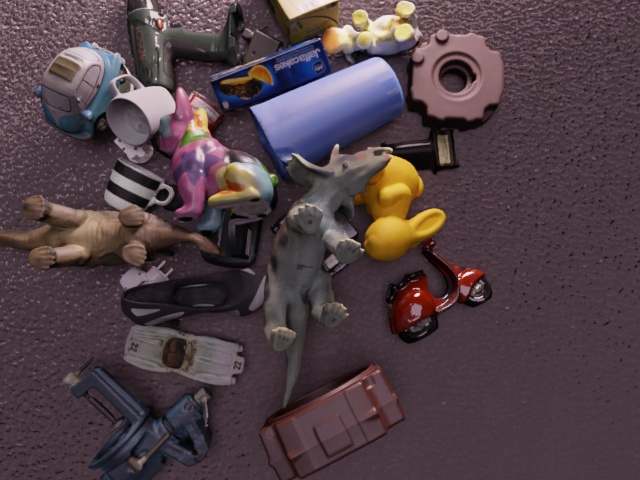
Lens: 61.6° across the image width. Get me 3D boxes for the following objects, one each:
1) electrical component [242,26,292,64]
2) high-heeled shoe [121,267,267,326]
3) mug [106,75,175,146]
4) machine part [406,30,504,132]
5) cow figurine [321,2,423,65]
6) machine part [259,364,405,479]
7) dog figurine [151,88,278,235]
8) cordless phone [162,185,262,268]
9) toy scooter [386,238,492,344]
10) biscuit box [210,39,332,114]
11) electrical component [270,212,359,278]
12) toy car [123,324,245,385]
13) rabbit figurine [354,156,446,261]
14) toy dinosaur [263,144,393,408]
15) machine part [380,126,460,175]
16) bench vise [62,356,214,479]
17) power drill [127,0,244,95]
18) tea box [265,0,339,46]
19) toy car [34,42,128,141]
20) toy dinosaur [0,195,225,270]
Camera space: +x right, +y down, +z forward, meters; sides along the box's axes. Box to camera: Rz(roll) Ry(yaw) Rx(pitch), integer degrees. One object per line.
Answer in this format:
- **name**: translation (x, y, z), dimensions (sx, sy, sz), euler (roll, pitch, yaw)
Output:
- **electrical component**: translation (-0.093, -0.341, 0.967), dimensions (0.102, 0.045, 0.078), euler (22, 112, 7)
- **high-heeled shoe**: translation (-0.183, 0.074, 0.853), dimensions (0.249, 0.145, 0.086), euler (-26, 56, 3)
- **mug**: translation (-0.299, -0.224, 0.898), dimensions (0.081, 0.107, 0.109), euler (-26, 107, 31)
- **machine part**: translation (0.235, -0.277, 0.940), dimensions (0.179, 0.056, 0.179), euler (0, 84, 1)
- **cow figurine**: translation (0.092, -0.355, 0.945), dimensions (0.168, 0.098, 0.068), euler (-4, 87, 20)
- **machine part**: translation (0.017, 0.264, 0.802), dimensions (0.201, 0.201, 0.087), euler (-27, 79, -2)
- **dog figurine**: translation (-0.167, -0.132, 0.833), dimensions (0.192, 0.108, 0.219), euler (-15, 74, 15)
- **cordless phone**: translation (-0.194, -0.031, 0.920), dimensions (0.184, 0.088, 0.146), euler (6, 83, 14)
- **toy scooter**: translation (0.179, 0.076, 0.886), dimensions (0.184, 0.075, 0.135), euler (-30, 83, -5)
- **biscuit box**: translation (-0.084, -0.284, 0.923), dimensions (0.203, 0.059, 0.062), euler (-21, 113, 1)
- **electrical component**: translation (-0.002, -0.003, 0.911), dimensions (0.115, 0.058, 0.134), euler (-38, 83, -1)
- **toy car**: translation (-0.224, 0.189, 0.892), dimensions (0.202, 0.056, 0.073), euler (11, 83, 4)
- **rabbit figurine**: translation (0.114, -0.038, 0.878), dimensions (0.162, 0.122, 0.173), euler (21, 55, -23)
- **toy dinosaur**: translation (-0.025, 0.033, 0.812), dimensions (0.131, 0.192, 0.404), euler (17, 108, -16)
- **machine part**: translation (0.170, -0.152, 0.936), dimensions (0.139, 0.039, 0.084), euler (-9, 91, -1)
- **bench vise**: translation (-0.293, 0.279, 0.845), dimensions (0.223, 0.129, 0.240), euler (-43, 97, 8)
- **power drill**: translation (-0.242, -0.375, 0.956), dimensions (0.207, 0.086, 0.232), euler (-1, 84, -2)
- **tea box**: translation (-0.045, -0.440, 0.947), dimensions (0.098, 0.068, 0.170), euler (-24, 70, -7)
- **toy car**: translation (-0.389, -0.249, 0.866), dimensions (0.109, 0.103, 0.161), euler (27, 87, 3)
- **toy dinosaur**: translation (-0.369, -0.001, 0.847), dimensions (0.472, 0.198, 0.105), euler (5, 85, 10)
